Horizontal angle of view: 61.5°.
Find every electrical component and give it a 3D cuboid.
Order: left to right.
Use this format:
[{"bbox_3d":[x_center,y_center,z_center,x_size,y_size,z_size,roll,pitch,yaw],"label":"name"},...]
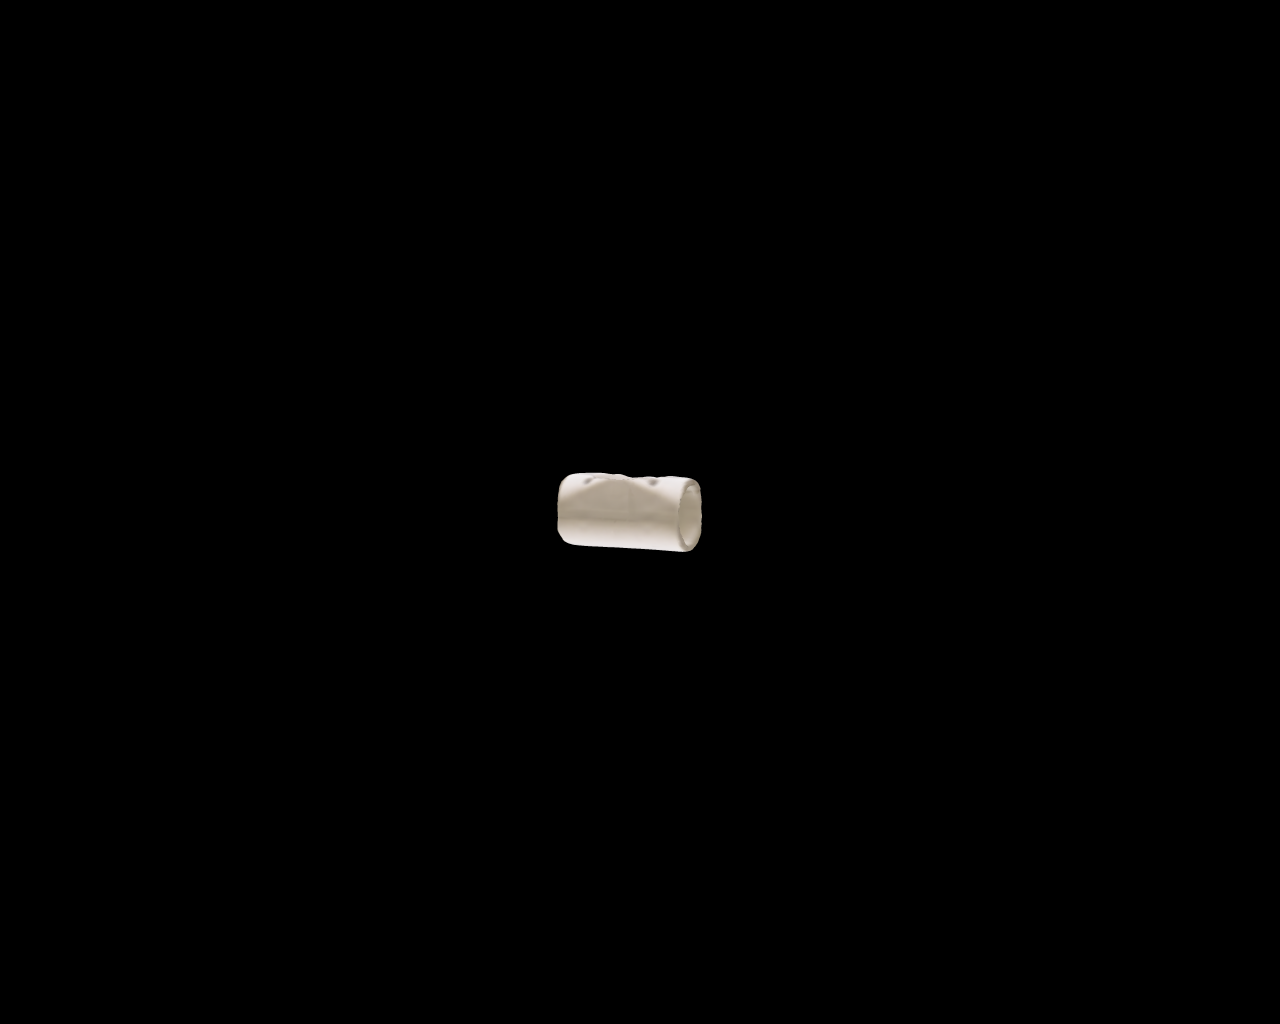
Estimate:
[{"bbox_3d":[0.001,-0.003,0.650,0.077,0.044,0.079,3,8,22],"label":"electrical component"}]
